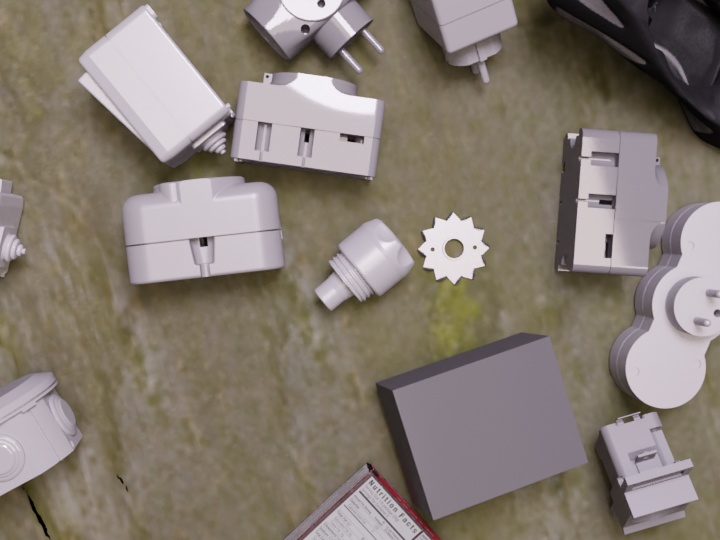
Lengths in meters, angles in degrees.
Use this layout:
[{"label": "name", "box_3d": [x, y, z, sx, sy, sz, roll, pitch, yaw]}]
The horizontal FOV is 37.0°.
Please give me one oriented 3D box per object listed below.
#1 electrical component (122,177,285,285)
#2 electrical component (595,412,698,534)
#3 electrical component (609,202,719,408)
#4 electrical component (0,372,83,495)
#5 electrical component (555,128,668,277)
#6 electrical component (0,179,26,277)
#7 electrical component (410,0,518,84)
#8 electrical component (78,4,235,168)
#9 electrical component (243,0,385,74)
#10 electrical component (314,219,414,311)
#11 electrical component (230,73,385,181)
[{"label": "electrical component", "box_3d": [-0.097, -0.026, 0.673, 0.095, 0.054, 0.059, -6, 92, -3]}, {"label": "electrical component", "box_3d": [0.179, 0.128, 0.684, 0.042, 0.081, 0.063, -16, 63, -3]}, {"label": "electrical component", "box_3d": [0.211, 0.022, 0.681, 0.052, 0.074, 0.138, 24, 90, -4]}, {"label": "electrical component", "box_3d": [-0.214, 0.101, 0.658, 0.080, 0.080, 0.051, -29, 99, -2]}, {"label": "electrical component", "box_3d": [0.161, -0.042, 0.688, 0.056, 0.050, 0.089, 4, 91, -3]}, {"label": "electrical component", "box_3d": [-0.251, -0.032, 0.660, 0.096, 0.062, 0.061, 14, 91, -4]}, {"label": "electrical component", "box_3d": [0.067, -0.154, 0.676, 0.047, 0.065, 0.076, -23, 122, -3]}, {"label": "electrical component", "box_3d": [-0.122, -0.104, 0.665, 0.061, 0.062, 0.096, -39, 94, -1]}, {"label": "electrical component", "box_3d": [-0.019, -0.160, 0.678, 0.077, 0.044, 0.079, -43, 94, -1]}, {"label": "electrical component", "box_3d": [0.000, 0.000, 0.684, 0.062, 0.043, 0.043, -39, 93, 0]}, {"label": "electrical component", "box_3d": [-0.032, -0.091, 0.676, 0.089, 0.050, 0.055, 8, 91, -3]}]
